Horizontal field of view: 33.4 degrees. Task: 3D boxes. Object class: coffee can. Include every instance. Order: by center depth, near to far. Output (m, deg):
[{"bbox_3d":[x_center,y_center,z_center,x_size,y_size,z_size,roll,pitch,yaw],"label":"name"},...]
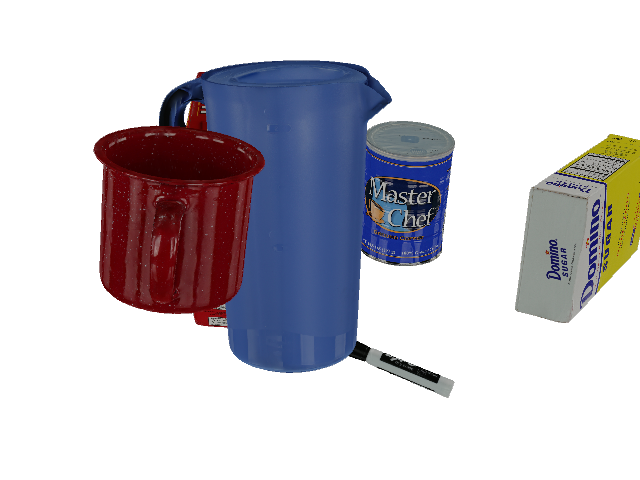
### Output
[{"bbox_3d":[0.098,-0.056,1.246,0.103,0.140,0.103,2,29,-1],"label":"coffee can"}]

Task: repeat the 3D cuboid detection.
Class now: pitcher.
[{"bbox_3d":[-0.036,-0.023,0.866,0.144,0.243,0.149,-11,21,-30],"label":"pitcher"}]

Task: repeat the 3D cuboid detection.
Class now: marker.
[{"bbox_3d":[0.079,0.131,1.104,0.121,0.020,0.020,22,4,11],"label":"marker"}]

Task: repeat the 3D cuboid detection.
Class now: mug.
[{"bbox_3d":[-0.080,-0.007,0.587,0.093,0.081,0.117,5,23,-7],"label":"mug"}]

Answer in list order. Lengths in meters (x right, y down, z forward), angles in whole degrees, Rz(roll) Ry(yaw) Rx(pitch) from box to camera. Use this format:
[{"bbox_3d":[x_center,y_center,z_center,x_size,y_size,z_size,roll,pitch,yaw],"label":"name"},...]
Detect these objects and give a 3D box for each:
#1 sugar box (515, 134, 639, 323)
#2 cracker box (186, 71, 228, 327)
[{"bbox_3d":[0.196,-0.013,0.777,0.048,0.093,0.175,14,24,25],"label":"sugar box"},{"bbox_3d":[-0.098,-0.039,1.089,0.072,0.164,0.214,2,-42,1],"label":"cracker box"}]
